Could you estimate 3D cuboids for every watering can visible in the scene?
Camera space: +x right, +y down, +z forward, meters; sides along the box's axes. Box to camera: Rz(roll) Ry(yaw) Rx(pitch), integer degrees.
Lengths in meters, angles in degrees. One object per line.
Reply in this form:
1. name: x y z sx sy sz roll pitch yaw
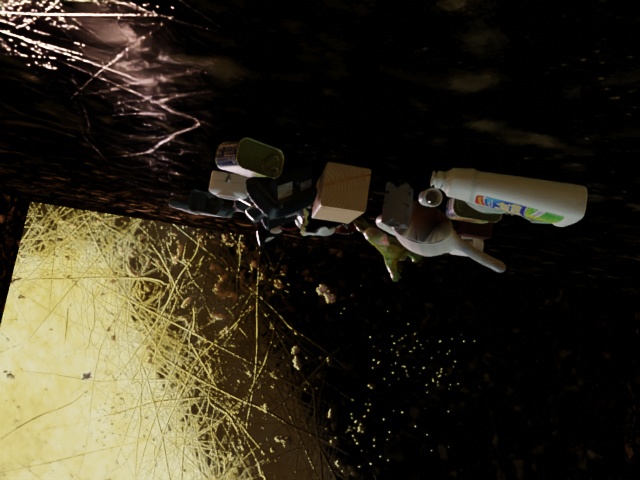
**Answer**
1. watering can: 0.299 -0.008 1.292 0.349 0.105 0.222 19 -9 19

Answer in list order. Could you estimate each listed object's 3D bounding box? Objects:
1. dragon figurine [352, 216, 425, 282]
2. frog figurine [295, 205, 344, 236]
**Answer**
1. dragon figurine: 0.197 -0.001 1.602 0.122 0.243 0.411 -43 0 6
2. frog figurine: 0.004 -0.069 1.362 0.137 0.122 0.160 -35 2 8
